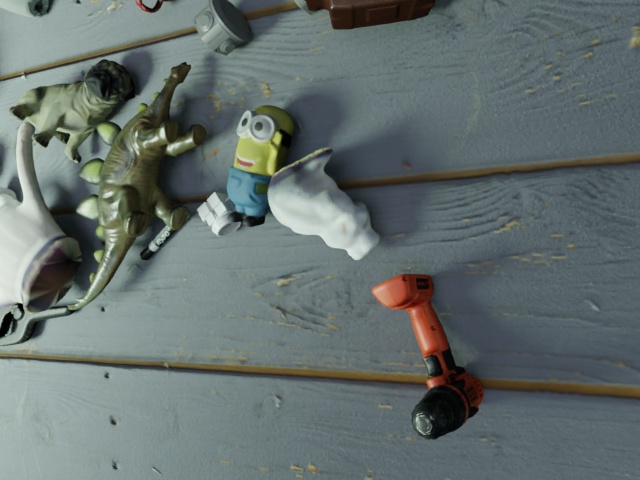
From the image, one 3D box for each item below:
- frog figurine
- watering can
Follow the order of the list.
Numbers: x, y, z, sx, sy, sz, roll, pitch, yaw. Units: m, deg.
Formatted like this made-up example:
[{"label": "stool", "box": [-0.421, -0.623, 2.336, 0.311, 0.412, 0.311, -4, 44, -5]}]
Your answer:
[{"label": "frog figurine", "box": [0.002, -0.036, 0.718, 0.124, 0.159, 0.136, -26, 1, -35]}, {"label": "watering can", "box": [-0.527, -0.018, 0.926, 0.225, 0.345, 0.104, 30, 12, 15]}]
